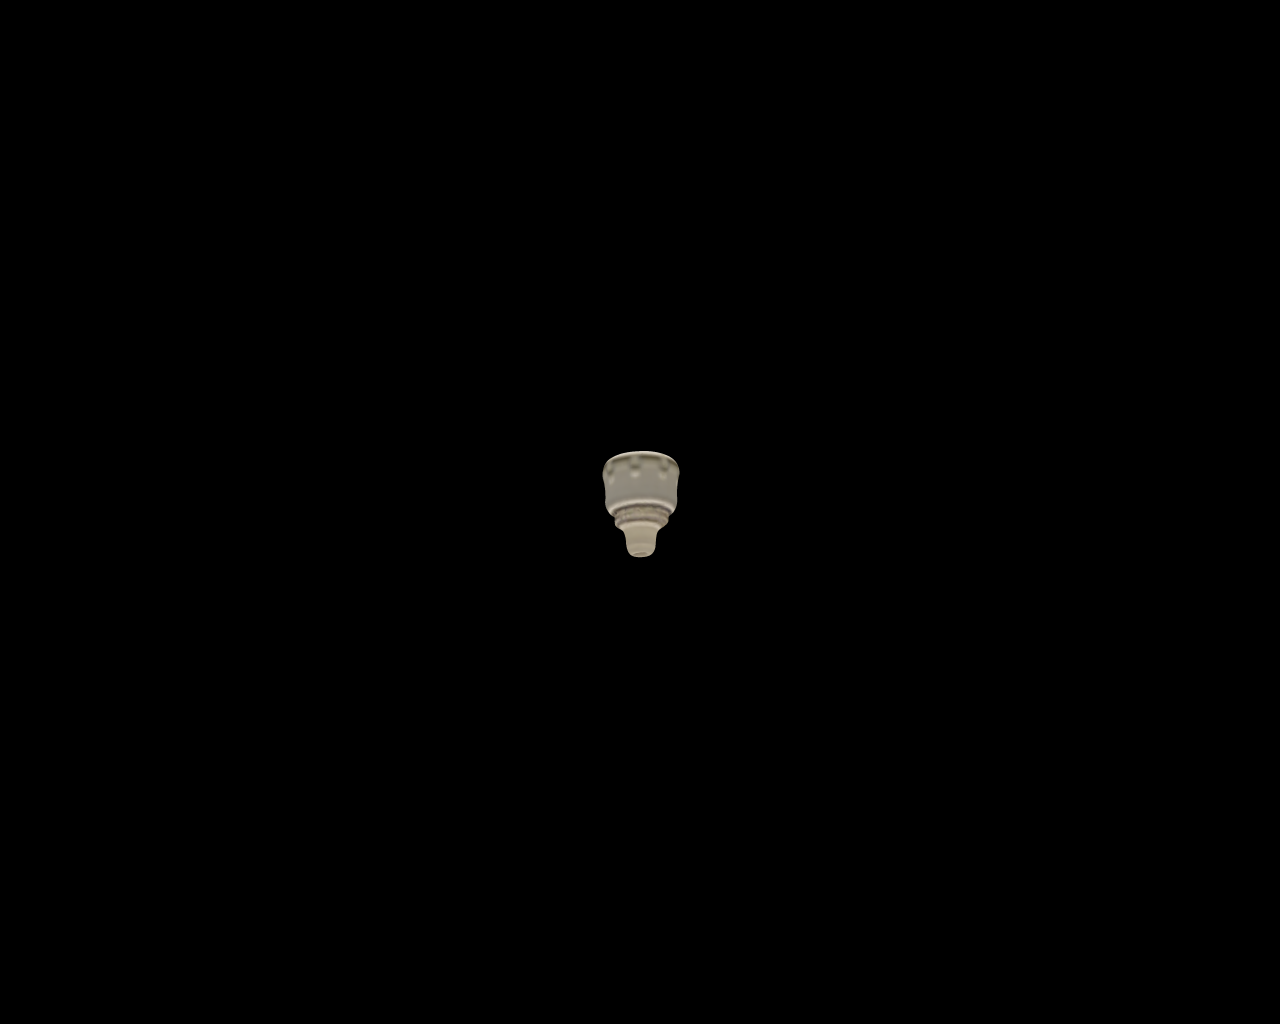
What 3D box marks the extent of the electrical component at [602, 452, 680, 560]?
[{"bbox_3d":[0.001,-0.003,0.650,0.048,0.062,0.048,0,-18,0],"label":"electrical component"}]
